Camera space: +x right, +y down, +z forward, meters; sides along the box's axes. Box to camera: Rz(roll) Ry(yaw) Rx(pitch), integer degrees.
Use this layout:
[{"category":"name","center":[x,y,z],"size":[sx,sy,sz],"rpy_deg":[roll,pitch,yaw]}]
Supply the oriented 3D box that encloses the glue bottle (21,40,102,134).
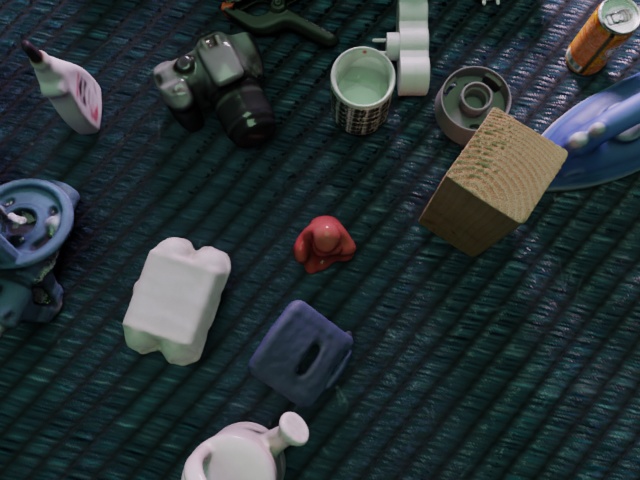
[{"category":"glue bottle","center":[-0.323,-0.198,0.716],"size":[0.037,0.173,0.078],"rpy_deg":[-7,78,1]}]

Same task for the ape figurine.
[{"category":"ape figurine","center":[0.007,0.003,0.709],"size":[0.077,0.092,0.076],"rpy_deg":[14,79,4]}]

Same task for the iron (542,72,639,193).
[{"category":"iron","center":[0.366,-0.140,0.703],"size":[0.258,0.141,0.118],"rpy_deg":[-27,79,-4]}]

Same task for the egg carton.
[{"category":"egg carton","center":[-0.177,0.074,0.711],"size":[0.107,0.069,0.150],"rpy_deg":[16,80,5]}]

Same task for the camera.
[{"category":"camera","center":[-0.127,-0.188,0.746],"size":[0.143,0.101,0.137],"rpy_deg":[-27,79,-4]}]

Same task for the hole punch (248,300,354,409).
[{"category":"hole punch","center":[-0.018,0.136,0.684],"size":[0.101,0.091,0.109],"rpy_deg":[34,82,8]}]

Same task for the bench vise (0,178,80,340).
[{"category":"bench vise","center":[-0.350,0.012,0.651],"size":[0.121,0.220,0.207],"rpy_deg":[-6,79,1]}]

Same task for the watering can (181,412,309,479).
[{"category":"watering can","center":[-0.091,0.250,0.611],"size":[0.101,0.194,0.173],"rpy_deg":[29,81,7]}]
